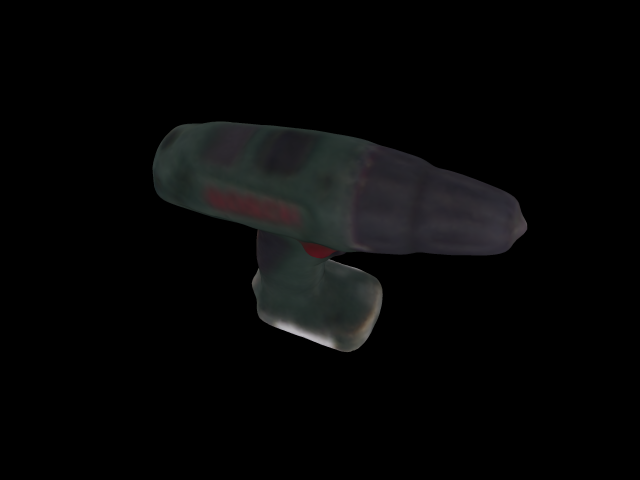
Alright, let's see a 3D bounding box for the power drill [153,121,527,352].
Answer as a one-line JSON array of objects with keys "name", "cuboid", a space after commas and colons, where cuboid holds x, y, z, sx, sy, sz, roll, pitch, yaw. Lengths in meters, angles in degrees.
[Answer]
[{"name": "power drill", "cuboid": [0.004, 0.001, 0.400, 0.229, 0.208, 0.076, 18, 62, 10]}]
